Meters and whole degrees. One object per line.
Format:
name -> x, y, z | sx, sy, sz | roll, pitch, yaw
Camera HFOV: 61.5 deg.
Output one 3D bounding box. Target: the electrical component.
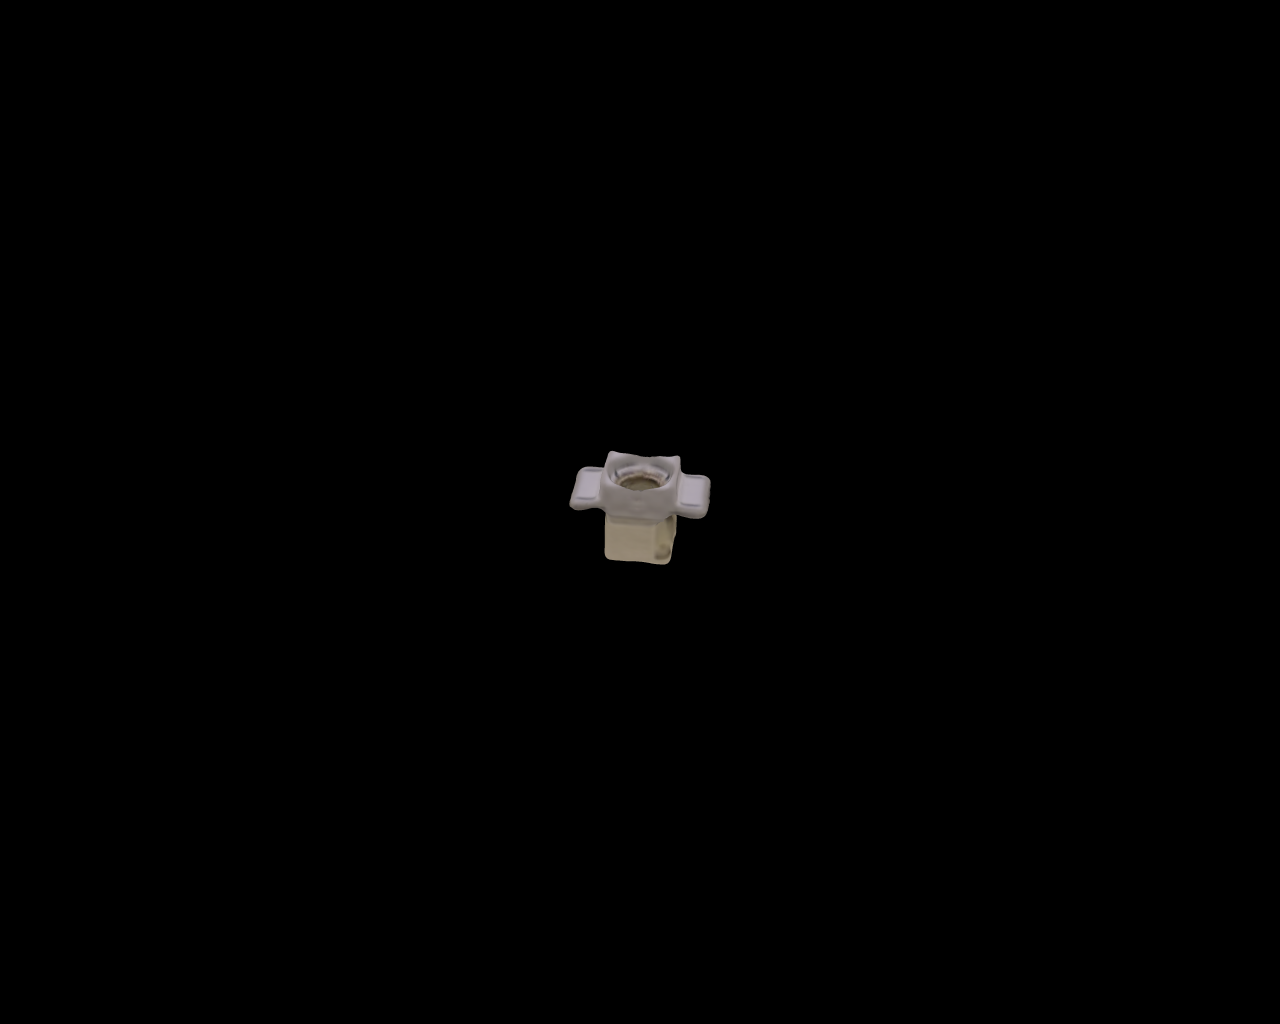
electrical component -> 0.001, -0.003, 0.650 | 0.081, 0.063, 0.042 | 5, 36, 7
